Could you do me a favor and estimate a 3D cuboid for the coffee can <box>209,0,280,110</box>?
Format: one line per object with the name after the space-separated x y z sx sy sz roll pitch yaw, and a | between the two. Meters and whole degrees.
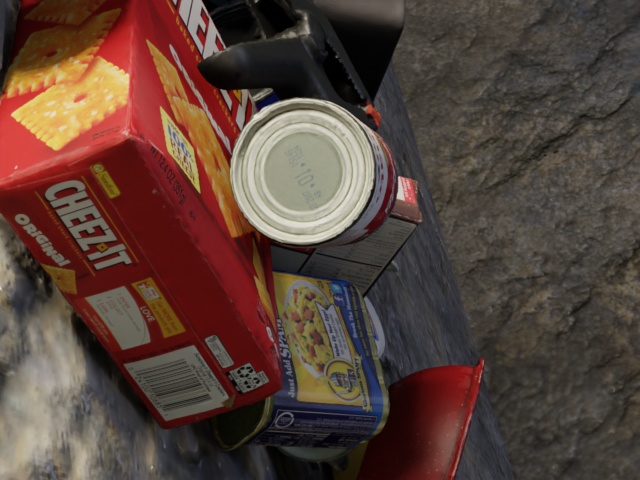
-0.032 -0.083 0.742 0.140 0.103 0.103 59 17 -50 | coffee can

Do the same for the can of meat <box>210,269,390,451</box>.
-0.015 0.065 0.593 0.083 0.058 0.102 10 54 -34 | can of meat

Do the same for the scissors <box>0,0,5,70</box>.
-0.145 -0.146 0.504 0.096 0.016 0.202 46 28 -68 | scissors

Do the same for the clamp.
-0.018 -0.103 0.591 0.209 0.036 0.164 47 29 -49 | clamp

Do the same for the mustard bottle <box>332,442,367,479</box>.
0.045 0.204 0.781 0.096 0.058 0.191 58 18 -49 | mustard bottle

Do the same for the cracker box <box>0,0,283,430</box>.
-0.079 -0.044 0.516 0.213 0.072 0.164 -97 166 -48 | cracker box

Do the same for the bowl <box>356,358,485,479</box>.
0.056 0.145 0.684 0.162 0.055 0.162 18 89 -82 | bowl

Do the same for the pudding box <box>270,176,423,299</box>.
-0.004 0.001 0.641 0.090 0.114 0.039 15 46 -22 | pudding box

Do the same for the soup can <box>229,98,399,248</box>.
0.000 -0.030 0.514 0.102 0.068 0.068 -2 74 -81 | soup can

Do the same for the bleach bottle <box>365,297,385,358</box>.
0.007 0.055 0.831 0.102 0.068 0.250 64 6 9 | bleach bottle

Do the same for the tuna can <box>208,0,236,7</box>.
-0.053 -0.202 0.744 0.085 0.034 0.086 3 86 -45 | tuna can
